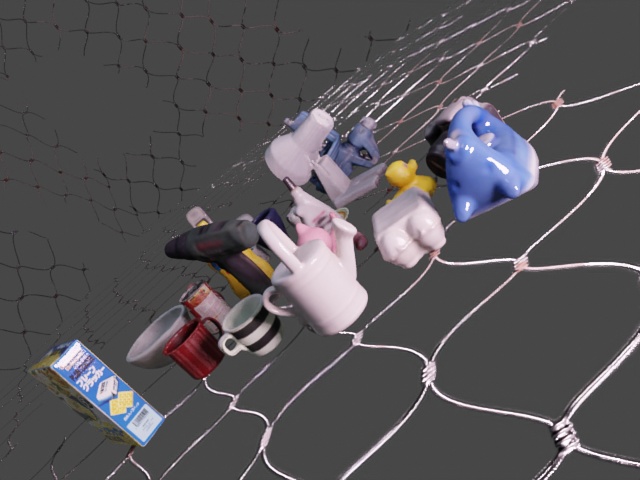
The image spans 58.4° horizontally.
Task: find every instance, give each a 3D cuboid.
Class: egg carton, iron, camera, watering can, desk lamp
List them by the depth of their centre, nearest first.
[{"bbox_3d":[0.238,-0.142,0.852,0.118,0.142,0.258,-28,21,34],"label":"iron"},{"bbox_3d":[-0.019,0.038,0.855,0.173,0.194,0.100,-45,18,-14],"label":"watering can"},{"bbox_3d":[0.136,-0.021,0.890,0.107,0.069,0.150,-36,18,14],"label":"egg carton"},{"bbox_3d":[0.234,-0.179,1.018,0.137,0.101,0.142,-47,19,-21],"label":"camera"},{"bbox_3d":[0.007,-0.179,1.297,0.202,0.214,0.118,-27,22,35],"label":"desk lamp"}]

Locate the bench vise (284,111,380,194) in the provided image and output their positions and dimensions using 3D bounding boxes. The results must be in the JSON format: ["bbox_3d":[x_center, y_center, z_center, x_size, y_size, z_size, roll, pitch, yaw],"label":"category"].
[{"bbox_3d":[0.029,-0.248,1.408,0.207,0.220,0.121,-41,18,-3],"label":"bench vise"}]

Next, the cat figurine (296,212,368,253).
[{"bbox_3d":[0.009,0.004,1.010,0.067,0.118,0.128,-20,27,48],"label":"cat figurine"}]

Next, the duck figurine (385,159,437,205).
[{"bbox_3d":[0.148,-0.098,1.022,0.105,0.086,0.077,-45,18,-14],"label":"duck figurine"}]

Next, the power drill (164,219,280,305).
[{"bbox_3d":[-0.180,0.052,1.132,0.229,0.209,0.076,-26,23,39],"label":"power drill"}]

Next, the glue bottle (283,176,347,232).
[{"bbox_3d":[-0.015,-0.053,1.104,0.078,0.173,0.037,-45,19,-15],"label":"glue bottle"}]

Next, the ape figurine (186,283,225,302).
[{"bbox_3d":[-0.267,0.136,1.302,0.076,0.092,0.077,-40,18,2],"label":"ape figurine"}]

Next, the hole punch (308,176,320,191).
[{"bbox_3d":[0.010,-0.191,1.522,0.101,0.091,0.108,-45,18,-15],"label":"hole punch"}]

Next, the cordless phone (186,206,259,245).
[{"bbox_3d":[-0.254,-0.033,1.528,0.147,0.185,0.094,-41,18,-2],"label":"cordless phone"}]

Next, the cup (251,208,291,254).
[{"bbox_3d":[-0.114,-0.020,1.358,0.091,0.095,0.117,-34,19,18],"label":"cup"}]

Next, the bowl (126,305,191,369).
[{"bbox_3d":[-0.337,0.226,1.257,0.167,0.075,0.167,-36,18,14],"label":"bowl"}]
